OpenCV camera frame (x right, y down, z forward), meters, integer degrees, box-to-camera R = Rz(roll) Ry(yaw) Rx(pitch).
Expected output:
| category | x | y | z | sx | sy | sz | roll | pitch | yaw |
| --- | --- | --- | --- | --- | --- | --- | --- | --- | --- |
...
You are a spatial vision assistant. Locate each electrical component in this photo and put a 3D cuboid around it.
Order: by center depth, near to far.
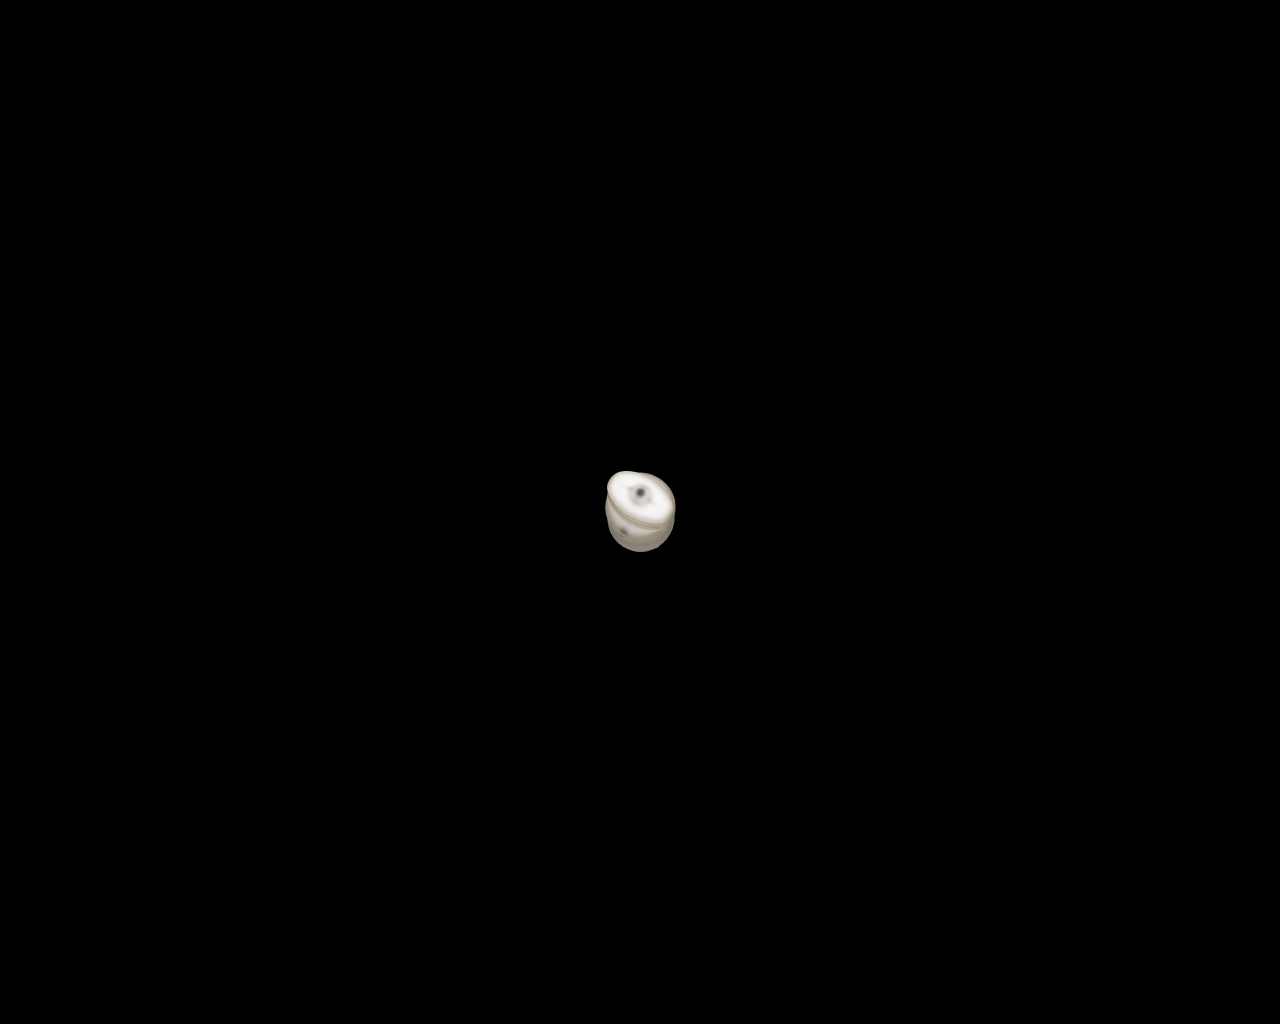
| category | x | y | z | sx | sy | sz | roll | pitch | yaw |
| --- | --- | --- | --- | --- | --- | --- | --- | --- | --- |
| electrical component | 0.001 | -0.003 | 0.650 | 0.043 | 0.043 | 0.081 | 0 | -13 | 0 |
